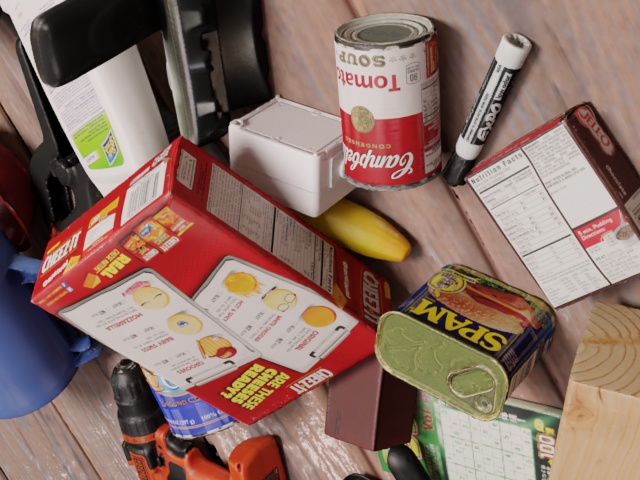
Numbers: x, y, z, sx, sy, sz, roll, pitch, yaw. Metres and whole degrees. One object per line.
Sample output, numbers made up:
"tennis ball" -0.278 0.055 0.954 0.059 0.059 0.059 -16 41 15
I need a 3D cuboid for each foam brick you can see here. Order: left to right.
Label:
"foam brick" 0.042 0.121 0.848 0.053 0.051 0.078 12 98 39

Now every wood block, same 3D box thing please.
"wood block" 0.204 0.156 0.716 0.091 0.090 0.206 14 126 18

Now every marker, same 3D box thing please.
"marker" 0.107 -0.082 0.702 0.020 0.020 0.121 36 134 17

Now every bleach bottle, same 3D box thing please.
"bleach bottle" -0.171 -0.100 0.848 0.103 0.067 0.251 -23 88 51

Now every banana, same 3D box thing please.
"banana" -0.018 -0.012 0.845 0.198 0.037 0.069 -2 134 42

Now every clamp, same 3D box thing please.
"clamp" -0.231 -0.079 0.975 0.164 0.036 0.210 45 140 10
"clamp" 0.094 0.245 0.912 0.171 0.039 0.120 48 153 -4

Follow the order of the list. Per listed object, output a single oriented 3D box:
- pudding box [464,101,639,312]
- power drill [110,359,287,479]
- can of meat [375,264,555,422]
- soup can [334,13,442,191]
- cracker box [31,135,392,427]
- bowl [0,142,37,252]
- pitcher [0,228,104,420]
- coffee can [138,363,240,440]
"pudding box" 0.160 -0.020 0.685 0.090 0.039 0.113 -31 94 47
"power drill" -0.123 0.211 1.064 0.188 0.057 0.184 11 127 38
"can of meat" 0.105 0.068 0.756 0.102 0.083 0.057 25 130 26
"soup can" 0.046 -0.093 0.712 0.069 0.068 0.102 15 125 33
"cracker box" -0.076 0.037 0.794 0.213 0.072 0.164 35 128 -29
"bowl" -0.331 -0.060 1.035 0.162 0.055 0.162 27 153 14
"pitcher" -0.324 0.055 1.033 0.145 0.149 0.243 34 155 36
"coffee can" -0.113 0.088 0.940 0.103 0.102 0.140 -9 111 43
